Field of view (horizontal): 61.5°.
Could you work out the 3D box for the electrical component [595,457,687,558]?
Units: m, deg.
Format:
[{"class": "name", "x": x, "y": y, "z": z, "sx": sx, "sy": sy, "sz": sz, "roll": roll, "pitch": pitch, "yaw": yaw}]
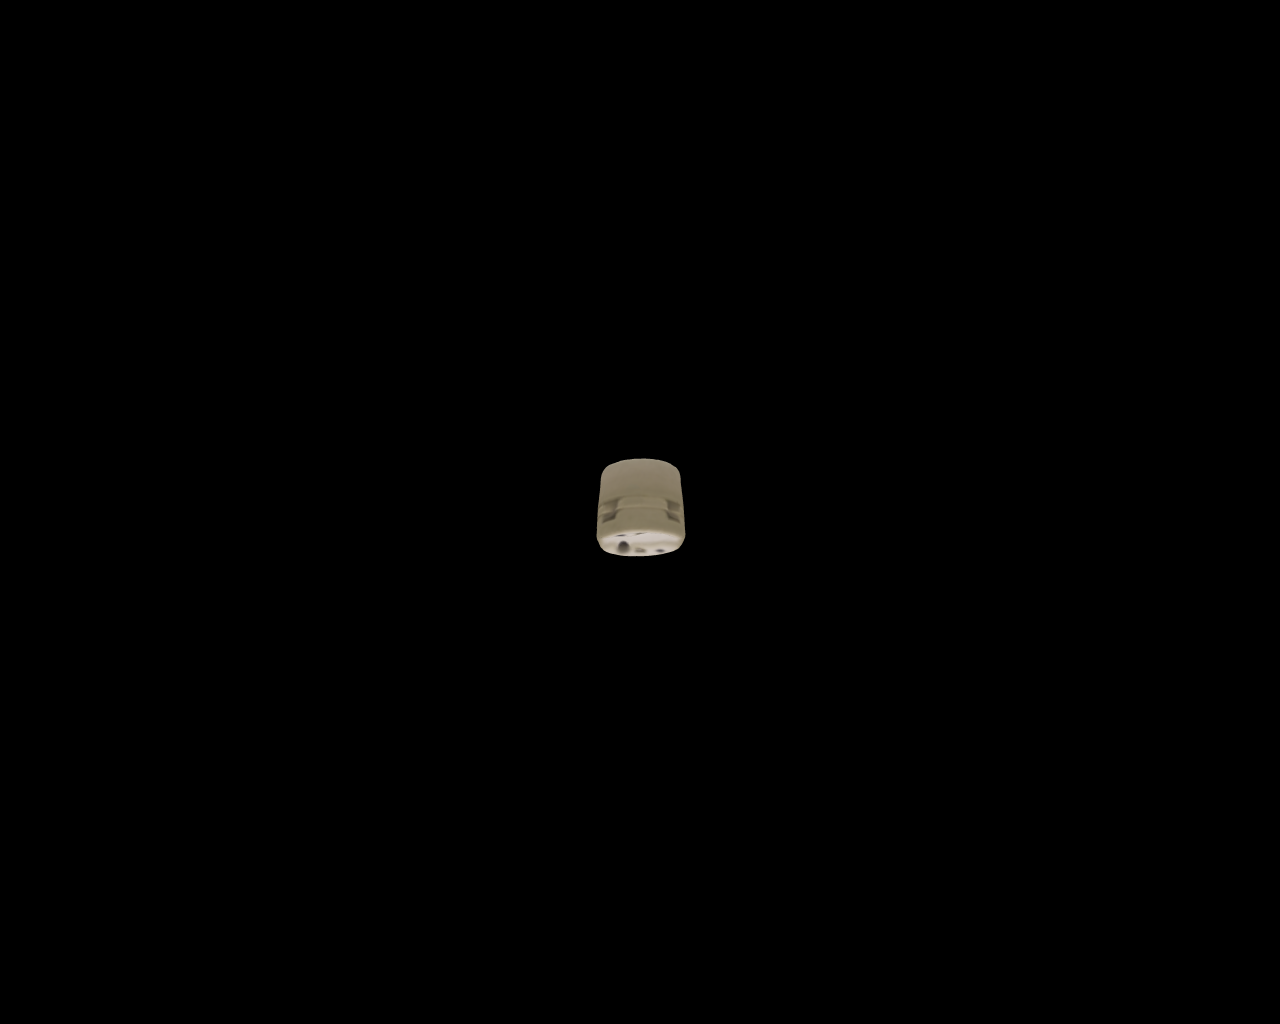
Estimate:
[{"class": "electrical component", "x": 0.001, "y": -0.003, "z": 0.650, "sx": 0.055, "sy": 0.047, "sz": 0.055, "roll": 0, "pitch": -19, "yaw": 0}]
